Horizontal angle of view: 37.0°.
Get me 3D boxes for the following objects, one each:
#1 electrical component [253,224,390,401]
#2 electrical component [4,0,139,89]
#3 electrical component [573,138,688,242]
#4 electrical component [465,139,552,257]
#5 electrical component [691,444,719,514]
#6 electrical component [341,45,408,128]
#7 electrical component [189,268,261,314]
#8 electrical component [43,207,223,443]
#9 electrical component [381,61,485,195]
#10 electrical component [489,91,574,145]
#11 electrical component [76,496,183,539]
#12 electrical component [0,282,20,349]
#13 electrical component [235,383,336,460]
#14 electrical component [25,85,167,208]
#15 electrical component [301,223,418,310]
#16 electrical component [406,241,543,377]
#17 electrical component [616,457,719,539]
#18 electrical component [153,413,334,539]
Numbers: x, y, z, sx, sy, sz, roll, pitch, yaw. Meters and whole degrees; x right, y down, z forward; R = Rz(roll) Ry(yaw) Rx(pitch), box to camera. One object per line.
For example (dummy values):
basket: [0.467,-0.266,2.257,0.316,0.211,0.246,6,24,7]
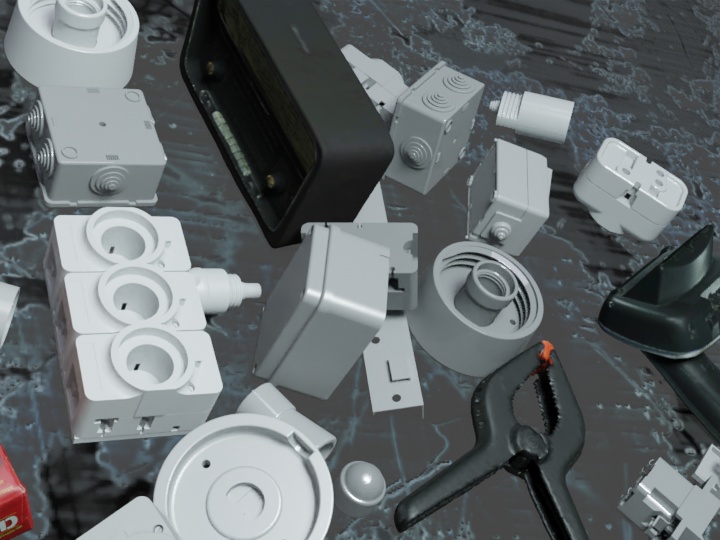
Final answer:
electrical component: [-0.029,0.031,0.767,0.057,0.113,0.078,19,46,-15]
electrical component: [-0.237,-0.202,0.898,0.108,0.060,0.108,14,47,-16]
electrical component: [0.260,-0.075,1.047,0.095,0.059,0.053,34,45,3]
electrical component: [0.135,-0.059,0.967,0.061,0.061,0.096,19,46,-13]
electrical component: [0.312,0.172,0.857,0.081,0.063,0.042,40,44,10]
electrical component: [0.005,-0.159,0.995,0.089,0.050,0.055,38,45,7]
electrical component: [-0.103,0.016,0.798,0.061,0.035,0.035,0,52,-30]
electrical component: [-0.157,0.034,0.734,0.089,0.061,0.150,-1,53,-28]
electrical component: [0.066,-0.126,0.965,0.048,0.099,0.099,28,43,16]
electrical component: [0.170,-0.156,1.080,0.081,0.043,0.043,14,44,9]
electrical component: [-0.104,0.226,0.565,0.105,0.060,0.186,-34,70,-13]
electrical component: [-0.269,0.020,0.701,0.081,0.043,0.043,17,46,-13]
electrical component: [-0.054,0.109,0.738,0.065,0.044,0.044,42,46,18]
electrical component: [-0.204,-0.097,0.834,0.100,0.048,0.099,-3,53,-30]
electrical component: [0.000,0.000,0.834,0.089,0.055,0.050,0,52,3]
electrical component: [0.097,0.026,0.874,0.108,0.060,0.108,14,47,-16]
electrical component: [0.235,0.182,0.824,0.064,0.042,0.081,40,45,14]
electrical component: [-0.071,0.150,0.671,0.108,0.060,0.108,1,62,-3]
